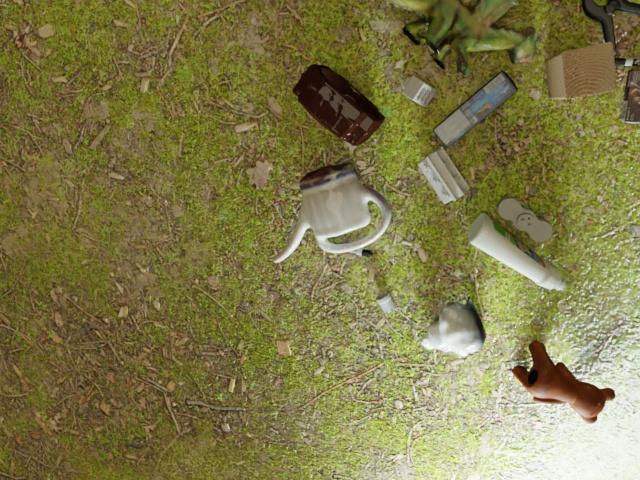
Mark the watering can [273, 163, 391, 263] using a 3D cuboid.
[{"bbox_3d":[0.004,-0.066,1.317,0.346,0.105,0.223,-16,97,18],"label":"watering can"}]

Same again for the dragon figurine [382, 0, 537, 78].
[{"bbox_3d":[0.309,-0.516,1.127,0.408,0.124,0.241,42,104,-8],"label":"dragon figurine"}]

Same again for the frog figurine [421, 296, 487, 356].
[{"bbox_3d":[0.327,0.231,1.288,0.159,0.125,0.135,-23,116,8],"label":"frog figurine"}]
